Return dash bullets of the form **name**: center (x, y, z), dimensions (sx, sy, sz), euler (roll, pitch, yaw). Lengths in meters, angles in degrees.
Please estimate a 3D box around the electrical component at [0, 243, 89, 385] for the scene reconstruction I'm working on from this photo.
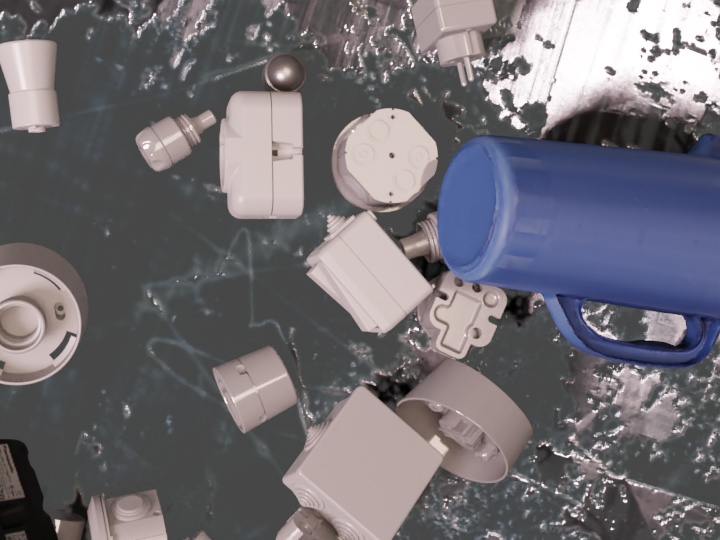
- **electrical component**: center (-0.252, 0.034, 0.797), dimensions (0.099, 0.064, 0.099), euler (-3, 102, -13)

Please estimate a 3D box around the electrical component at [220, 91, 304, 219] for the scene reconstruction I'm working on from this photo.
- **electrical component**: center (-0.077, -0.088, 0.831), dimensions (0.059, 0.054, 0.095), euler (-1, 88, -12)

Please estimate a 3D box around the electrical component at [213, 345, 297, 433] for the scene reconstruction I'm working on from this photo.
- **electrical component**: center (-0.080, 0.090, 0.823), dimensions (0.047, 0.055, 0.055), euler (-25, 93, -15)

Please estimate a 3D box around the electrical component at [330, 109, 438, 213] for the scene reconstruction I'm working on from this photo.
- **electrical component**: center (0.020, -0.087, 0.852), dimensions (0.080, 0.051, 0.080), euler (1, 87, -12)

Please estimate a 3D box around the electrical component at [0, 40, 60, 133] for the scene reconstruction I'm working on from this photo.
- **electrical component**: center (-0.246, -0.136, 0.806), dimensions (0.044, 0.044, 0.065), euler (-7, 94, -12)

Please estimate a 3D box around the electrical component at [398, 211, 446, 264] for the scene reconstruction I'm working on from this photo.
- **electrical component**: center (0.062, -0.025, 0.862), dimensions (0.062, 0.043, 0.043), euler (-18, 91, -11)

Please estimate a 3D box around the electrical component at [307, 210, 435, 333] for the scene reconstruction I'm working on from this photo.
- **electrical component**: center (0.000, 0.000, 0.838), dimensions (0.061, 0.062, 0.096), euler (-42, 96, -10)

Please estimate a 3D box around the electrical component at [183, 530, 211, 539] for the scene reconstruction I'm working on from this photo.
- **electrical component**: center (-0.113, 0.230, 0.816), dimensions (0.044, 0.044, 0.065), euler (-42, 91, -10)

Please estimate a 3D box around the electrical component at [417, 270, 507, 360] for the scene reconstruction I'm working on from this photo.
- **electrical component**: center (0.078, 0.031, 0.855), dimensions (0.058, 0.057, 0.078), euler (25, 83, -9)

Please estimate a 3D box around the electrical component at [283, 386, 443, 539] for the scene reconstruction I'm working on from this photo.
- **electrical component**: center (0.001, 0.153, 0.826), dimensions (0.100, 0.048, 0.099), euler (41, 60, -6)

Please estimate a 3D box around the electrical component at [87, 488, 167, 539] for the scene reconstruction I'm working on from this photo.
- **electrical component**: center (-0.169, 0.201, 0.786), dimensions (0.051, 0.080, 0.080), euler (-8, 89, -17)

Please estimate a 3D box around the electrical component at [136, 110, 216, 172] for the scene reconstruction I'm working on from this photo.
- **electrical component**: center (-0.139, -0.103, 0.829), dimensions (0.061, 0.035, 0.035), euler (-33, 94, -14)

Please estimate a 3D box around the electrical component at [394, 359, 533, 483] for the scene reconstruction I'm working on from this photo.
- **electrical component**: center (0.082, 0.118, 0.834), dimensions (0.099, 0.099, 0.064), euler (45, 74, -6)

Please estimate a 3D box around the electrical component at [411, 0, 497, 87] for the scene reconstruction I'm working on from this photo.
- **electrical component**: center (0.078, -0.186, 0.861), dimensions (0.047, 0.066, 0.076), euler (-12, 90, -12)

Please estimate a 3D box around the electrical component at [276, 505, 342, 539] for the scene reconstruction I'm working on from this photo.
- **electrical component**: center (-0.045, 0.219, 0.815), dimensions (0.058, 0.078, 0.057), euler (44, 104, 4)
